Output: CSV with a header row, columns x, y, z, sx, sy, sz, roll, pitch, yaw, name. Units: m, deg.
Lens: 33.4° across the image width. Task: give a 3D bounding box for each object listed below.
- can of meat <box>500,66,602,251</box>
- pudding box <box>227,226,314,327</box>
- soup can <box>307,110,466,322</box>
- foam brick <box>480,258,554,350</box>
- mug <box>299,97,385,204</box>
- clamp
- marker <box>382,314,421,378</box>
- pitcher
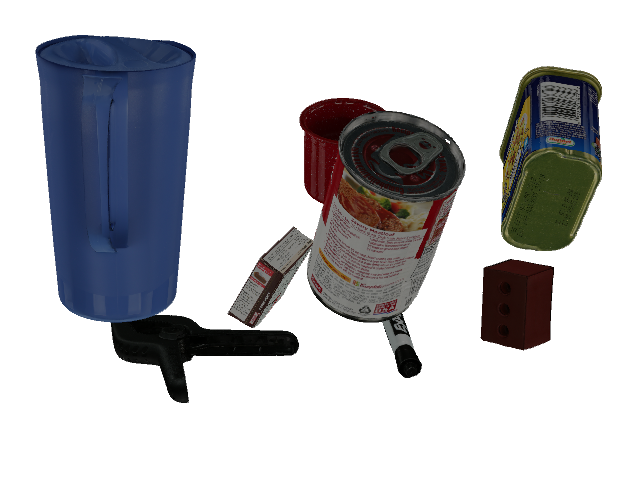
x,y,z,sx,sy,sz,roll,pitch,yaw,name
0.159,-0.054,0.740,0.057,0.084,0.102,9,-41,1,can of meat
-0.057,0.043,1.275,0.039,0.090,0.113,32,27,4,pudding box
0.034,-0.011,0.590,0.068,0.068,0.102,0,-43,-14,soup can
0.195,0.063,1.058,0.053,0.078,0.051,11,18,41,foam brick
0.035,-0.090,1.085,0.117,0.081,0.093,-13,38,-20,mug
-0.151,0.111,1.090,0.210,0.036,0.164,9,19,33,clamp
0.062,0.074,0.873,0.020,0.020,0.121,0,28,-8,marker
-0.180,-0.051,0.934,0.145,0.243,0.148,23,29,38,pitcher
